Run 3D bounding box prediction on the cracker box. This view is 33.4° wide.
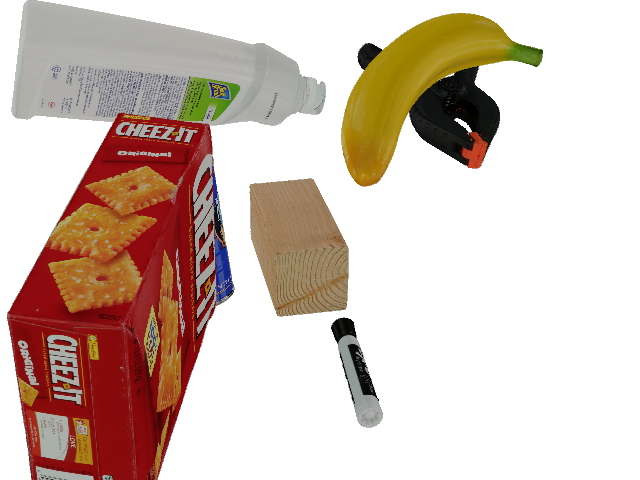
[{"bbox_3d":[-0.117,0.045,0.659,0.072,0.164,0.213,7,36,4],"label":"cracker box"}]

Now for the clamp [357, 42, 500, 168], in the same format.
[{"bbox_3d":[0.100,-0.129,0.950,0.120,0.039,0.171,-5,42,-4],"label":"clamp"}]

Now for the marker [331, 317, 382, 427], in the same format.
[{"bbox_3d":[0.026,0.097,0.816,0.020,0.020,0.121,0,30,-10],"label":"marker"}]

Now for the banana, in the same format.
[{"bbox_3d":[0.064,-0.100,0.667,0.070,0.037,0.197,32,50,25],"label":"banana"}]

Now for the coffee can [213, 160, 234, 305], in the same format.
[{"bbox_3d":[-0.146,-0.009,1.056,0.103,0.140,0.103,-7,19,2],"label":"coffee can"}]

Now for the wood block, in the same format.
[{"bbox_3d":[-0.031,0.004,1.367,0.090,0.090,0.206,-5,28,-11],"label":"wood block"}]

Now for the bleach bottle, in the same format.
[{"bbox_3d":[-0.121,-0.131,0.882,0.250,0.068,0.103,7,-30,-17],"label":"bleach bottle"}]
